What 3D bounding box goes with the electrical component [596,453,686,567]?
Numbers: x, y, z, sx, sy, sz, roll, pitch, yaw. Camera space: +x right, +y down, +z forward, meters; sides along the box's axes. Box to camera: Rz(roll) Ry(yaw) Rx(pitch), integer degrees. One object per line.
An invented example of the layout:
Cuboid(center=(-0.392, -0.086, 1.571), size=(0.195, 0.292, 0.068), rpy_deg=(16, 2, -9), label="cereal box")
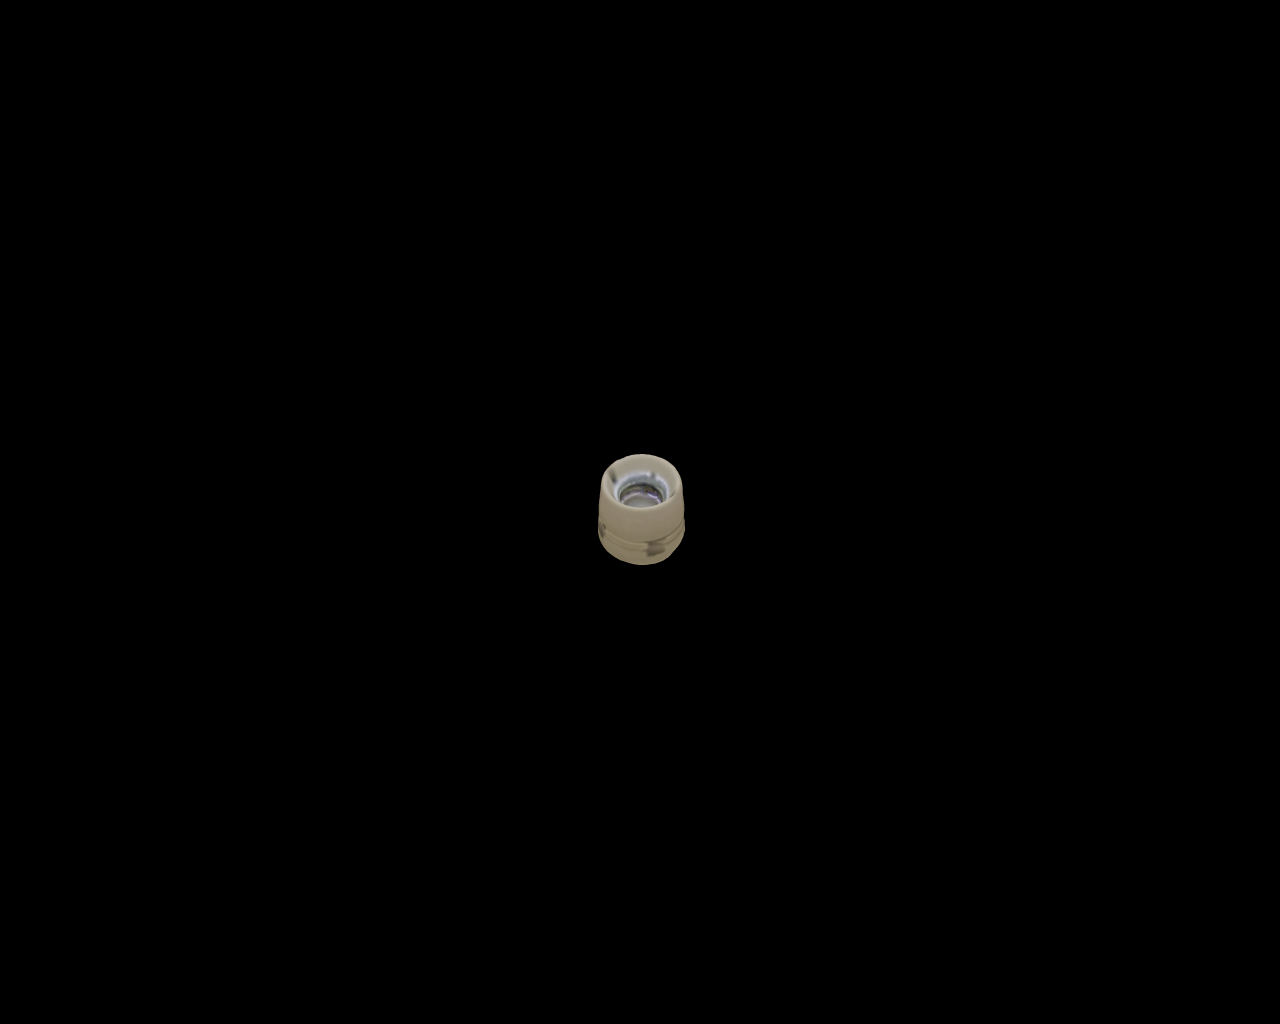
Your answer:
Cuboid(center=(0.001, -0.003, 0.650), size=(0.055, 0.055, 0.047), rpy_deg=(0, -43, 0), label="electrical component")
